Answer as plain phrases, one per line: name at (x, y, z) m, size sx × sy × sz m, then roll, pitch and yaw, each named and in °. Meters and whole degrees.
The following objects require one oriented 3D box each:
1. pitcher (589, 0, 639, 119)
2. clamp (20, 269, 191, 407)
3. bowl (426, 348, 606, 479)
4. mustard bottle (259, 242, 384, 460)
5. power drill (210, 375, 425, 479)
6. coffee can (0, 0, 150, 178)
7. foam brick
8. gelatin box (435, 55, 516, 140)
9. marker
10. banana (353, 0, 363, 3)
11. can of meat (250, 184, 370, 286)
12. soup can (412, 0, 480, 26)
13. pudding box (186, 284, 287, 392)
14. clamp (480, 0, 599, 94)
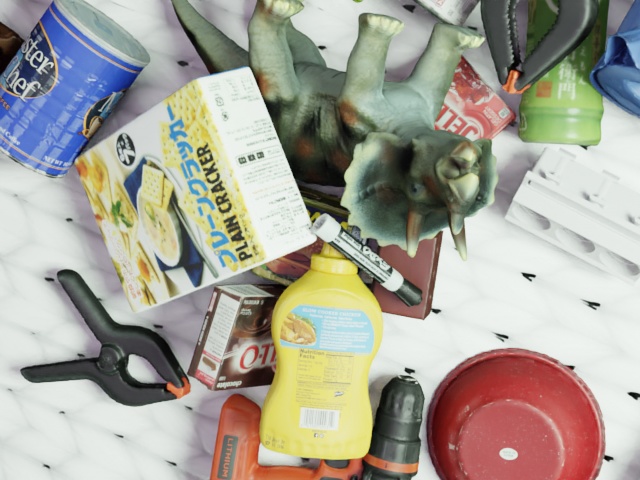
pitcher at (0.328, -0.195, 0.826) m, size 0.145 × 0.149 × 0.243 m, roll 28°, pitch 90°, yaw 13°
clamp at (-0.203, 0.102, 1.039) m, size 0.171 × 0.039 × 0.120 m, roll 15°, pitch 104°, yaw 8°
bowl at (0.170, 0.180, 0.942) m, size 0.162 × 0.055 × 0.162 m, roll 1°, pitch 96°, yaw 15°
mustard bottle at (0.004, 0.088, 0.917) m, size 0.096 × 0.058 × 0.192 m, roll 6°, pitch 97°, yaw -4°
power drill at (-0.002, 0.199, 0.987) m, size 0.188 × 0.057 × 0.184 m, roll 12°, pitch 94°, yaw 14°
coffee can at (-0.239, -0.143, 0.991) m, size 0.103 × 0.102 × 0.140 m, roll 41°, pitch 103°, yaw 7°
foam brick at (0.078, 0.026, 0.952) m, size 0.051 × 0.053 × 0.078 m, roll 10°, pitch 99°, yaw 13°
gelatin box at (0.117, -0.117, 0.939) m, size 0.073 × 0.030 × 0.089 m, roll -42°, pitch 83°, yaw 13°
marker at (0.042, 0.019, 0.893) m, size 0.121 × 0.020 × 0.020 m, roll 38°, pitch 105°, yaw -25°
banana at (0.086, -0.280, 0.916) m, size 0.037 × 0.070 × 0.198 m, roll 36°, pitch 92°, yaw -27°
can of meat at (-0.006, 0.001, 0.970) m, size 0.102 × 0.057 × 0.084 m, roll 19°, pitch 102°, yaw 12°
soup can at (0.121, -0.238, 0.908) m, size 0.068 × 0.068 × 0.102 m, roll 38°, pitch 103°, yaw 8°
pudding box at (-0.060, 0.086, 0.962) m, size 0.039 × 0.113 × 0.090 m, roll 24°, pitch 102°, yaw 35°
clamp at (0.190, -0.216, 0.833) m, size 0.165 × 0.036 × 0.210 m, roll 14°, pitch 103°, yaw 25°
